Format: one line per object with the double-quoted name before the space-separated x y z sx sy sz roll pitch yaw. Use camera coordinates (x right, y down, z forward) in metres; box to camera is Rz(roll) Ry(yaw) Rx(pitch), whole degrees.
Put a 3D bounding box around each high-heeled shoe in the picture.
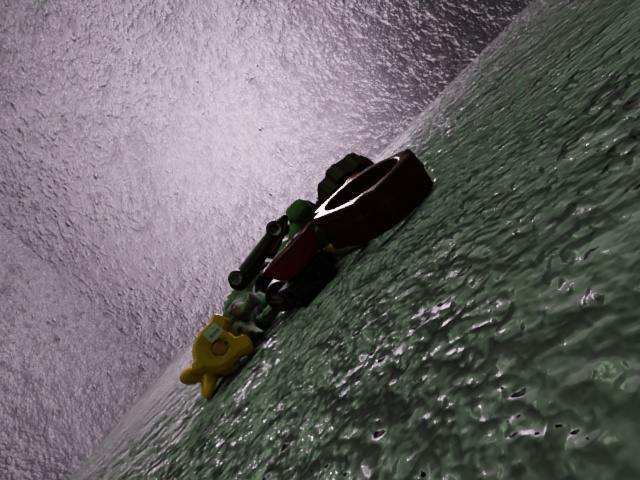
"high-heeled shoe" -0.140 0.076 1.697 0.086 0.145 0.249 -42 8 34

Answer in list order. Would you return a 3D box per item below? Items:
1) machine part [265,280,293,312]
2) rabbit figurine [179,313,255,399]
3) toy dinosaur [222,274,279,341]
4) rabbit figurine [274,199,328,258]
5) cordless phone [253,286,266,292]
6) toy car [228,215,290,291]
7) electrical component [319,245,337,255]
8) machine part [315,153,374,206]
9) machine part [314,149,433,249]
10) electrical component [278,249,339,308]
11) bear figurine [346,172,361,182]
"machine part" -0.076 0.108 1.297 0.079 0.079 0.243 -45 5 15
"rabbit figurine" -0.226 0.269 1.195 0.162 0.122 0.173 -58 -5 -23
"toy dinosaur" -0.183 0.192 1.336 0.192 0.131 0.405 -57 6 14
"rabbit figurine" -0.054 -0.010 1.288 0.170 0.121 0.159 -52 6 10
"cordless phone" -0.244 0.220 1.789 0.184 0.089 0.146 -51 6 -16
"toy car" -0.129 0.030 1.186 0.202 0.053 0.089 -51 -7 4
"electrical component" 0.015 0.024 1.343 0.119 0.048 0.075 -65 9 -19
"machine part" 0.065 -0.135 1.351 0.179 0.056 0.179 -34 -31 -24
"machine part" 0.102 -0.075 1.034 0.201 0.087 0.201 -47 16 -33
"electrical component" -0.020 0.081 1.149 0.134 0.058 0.115 -47 7 -16
"bear figurine" 0.115 -0.090 1.251 0.120 0.132 0.195 -44 -13 4
